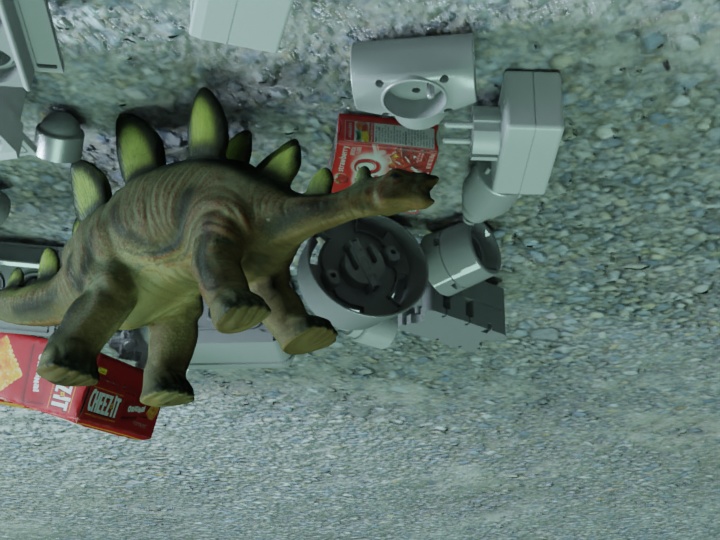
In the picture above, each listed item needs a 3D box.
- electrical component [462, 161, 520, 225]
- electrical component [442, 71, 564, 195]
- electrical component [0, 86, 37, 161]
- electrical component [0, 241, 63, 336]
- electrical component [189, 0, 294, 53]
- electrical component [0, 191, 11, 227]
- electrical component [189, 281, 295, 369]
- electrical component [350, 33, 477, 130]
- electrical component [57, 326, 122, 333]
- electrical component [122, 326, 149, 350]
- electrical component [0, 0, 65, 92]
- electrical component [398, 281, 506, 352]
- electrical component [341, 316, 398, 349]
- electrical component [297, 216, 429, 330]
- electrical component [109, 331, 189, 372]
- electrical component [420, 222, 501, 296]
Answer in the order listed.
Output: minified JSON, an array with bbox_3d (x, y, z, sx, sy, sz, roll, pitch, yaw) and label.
[{"bbox_3d":[0.096,-0.058,0.815,0.040,0.040,0.078,8,152,-12],"label":"electrical component"},{"bbox_3d":[0.095,-0.094,0.740,0.076,0.047,0.083,2,153,1],"label":"electrical component"},{"bbox_3d":[-0.290,-0.105,0.723,0.121,0.063,0.078,-6,151,14],"label":"electrical component"},{"bbox_3d":[-0.325,0.015,0.946,0.121,0.078,0.063,6,172,-8],"label":"electrical component"},{"bbox_3d":[-0.066,-0.168,0.593,0.061,0.061,0.096,8,152,-12],"label":"electrical component"},{"bbox_3d":[-0.308,-0.061,0.834,0.044,0.044,0.065,-7,146,16],"label":"electrical component"},{"bbox_3d":[-0.116,0.047,0.987,0.113,0.078,0.057,-2,149,6],"label":"electrical component"},{"bbox_3d":[0.037,-0.117,0.701,0.077,0.044,0.079,-3,152,8],"label":"electrical component"},{"bbox_3d":[-0.239,0.037,1.009,0.076,0.047,0.083,12,151,-19],"label":"electrical component"},{"bbox_3d":[-0.206,0.060,1.051,0.061,0.035,0.035,-30,142,18],"label":"electrical component"},{"bbox_3d":[-0.215,-0.164,0.607,0.079,0.063,0.121,3,152,-3],"label":"electrical component"},{"bbox_3d":[0.083,0.031,0.967,0.089,0.055,0.050,19,148,-30],"label":"electrical component"},{"bbox_3d":[0.000,0.048,1.023,0.078,0.040,0.040,18,148,-28],"label":"electrical component"},{"bbox_3d":[0.000,0.000,0.870,0.099,0.099,0.064,11,157,-18],"label":"electrical component"},{"bbox_3d":[-0.214,0.081,1.094,0.081,0.043,0.043,11,151,-18],"label":"electrical component"},{"bbox_3d":[0.084,-0.012,0.890,0.047,0.055,0.055,-23,144,32],"label":"electrical component"}]
